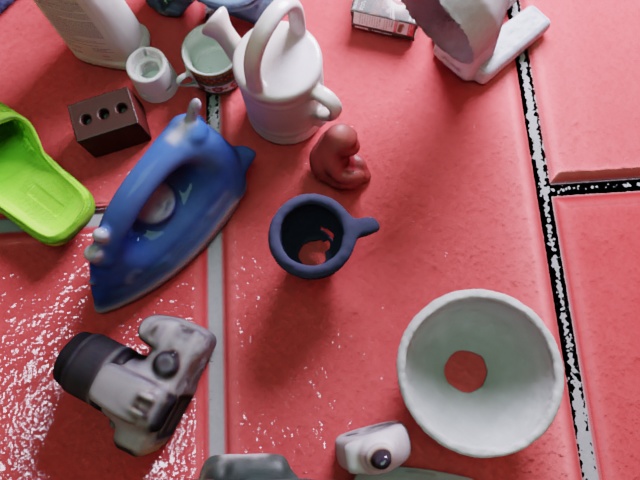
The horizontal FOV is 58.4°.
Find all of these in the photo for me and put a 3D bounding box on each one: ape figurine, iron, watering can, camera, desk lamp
[{"bbox_3d":[0.024,-0.103,0.663,0.076,0.092,0.078,5,76,3],"label":"ape figurine"},{"bbox_3d":[-0.186,-0.035,0.626,0.118,0.141,0.258,33,79,10],"label":"iron"},{"bbox_3d":[-0.053,-0.193,0.635,0.172,0.194,0.101,13,76,5],"label":"watering can"},{"bbox_3d":[-0.202,0.136,0.604,0.136,0.101,0.143,24,78,8],"label":"camera"},{"bbox_3d":[0.181,-0.272,0.638,0.203,0.213,0.118,-41,78,-8],"label":"desk lamp"}]

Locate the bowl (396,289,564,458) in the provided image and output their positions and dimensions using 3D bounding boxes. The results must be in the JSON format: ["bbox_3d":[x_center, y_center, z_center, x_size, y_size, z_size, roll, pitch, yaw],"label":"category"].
[{"bbox_3d":[0.162,0.139,0.605,0.167,0.075,0.167,0,76,2],"label":"bowl"}]

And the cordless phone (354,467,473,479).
[{"bbox_3d":[0.098,0.267,0.517,0.147,0.185,0.094,4,76,3],"label":"cordless phone"}]

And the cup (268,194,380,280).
[{"bbox_3d":[0.006,0.002,0.635,0.117,0.095,0.091,-12,75,-1],"label":"cup"}]

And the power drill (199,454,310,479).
[{"bbox_3d":[-0.089,0.244,0.517,0.229,0.208,0.075,-3,75,1],"label":"power drill"}]

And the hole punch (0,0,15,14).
[{"bbox_3d":[-0.451,-0.362,0.745,0.108,0.091,0.101,40,80,11],"label":"hole punch"}]

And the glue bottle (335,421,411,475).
[{"bbox_3d":[0.052,0.200,0.542,0.078,0.173,0.037,-13,75,-1],"label":"glue bottle"}]

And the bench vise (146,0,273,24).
[{"bbox_3d":[-0.154,-0.333,0.661,0.207,0.220,0.121,-3,75,1],"label":"bench vise"}]
